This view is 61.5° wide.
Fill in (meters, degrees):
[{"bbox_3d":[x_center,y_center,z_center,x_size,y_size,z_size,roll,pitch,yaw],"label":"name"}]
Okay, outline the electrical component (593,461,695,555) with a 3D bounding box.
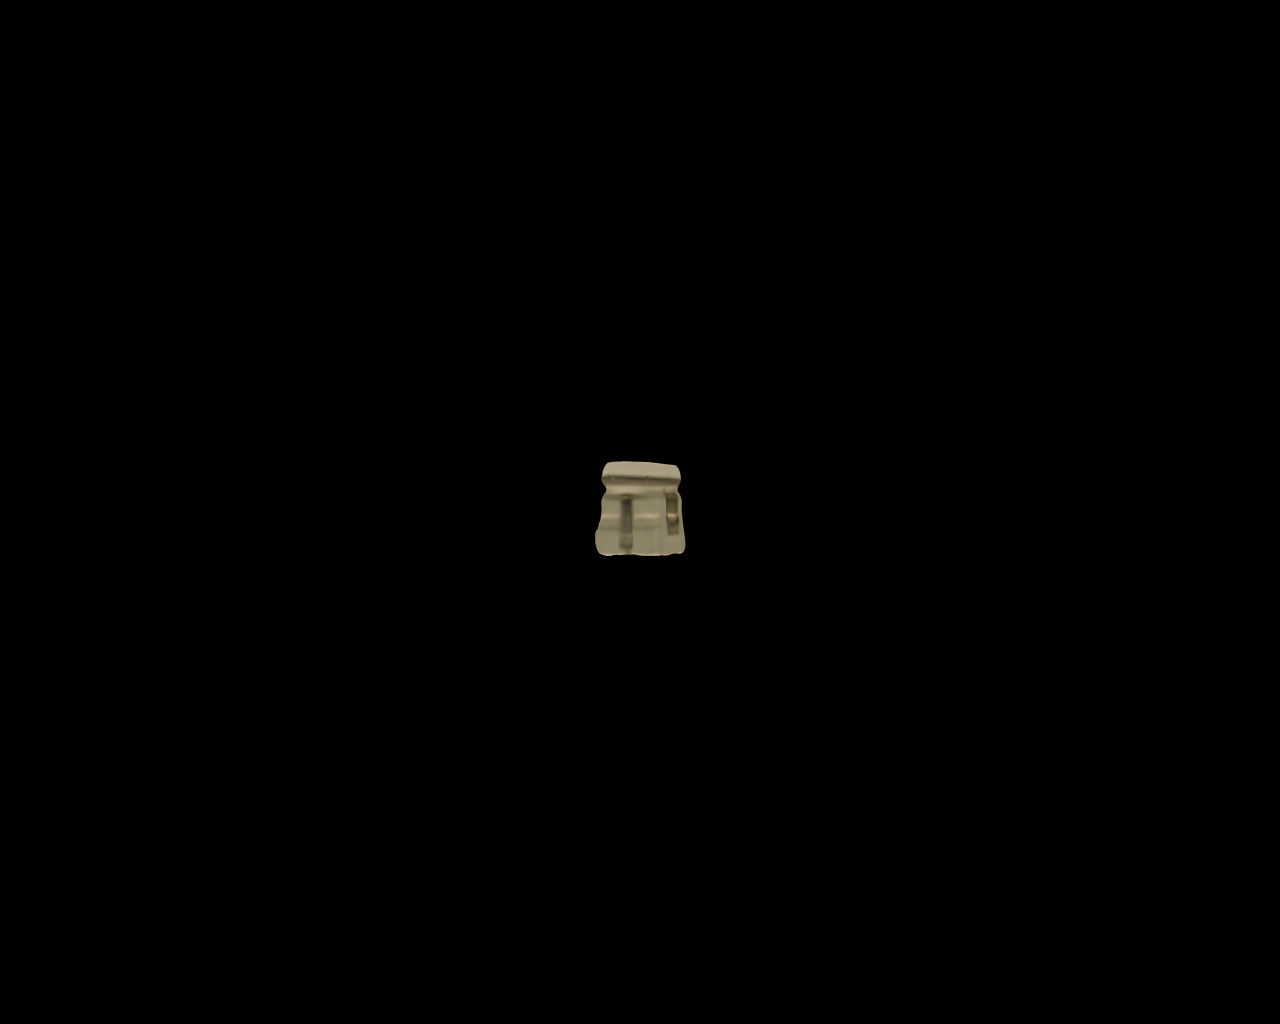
[{"bbox_3d":[0.001,-0.003,0.650,0.066,0.055,0.048,0,0,28],"label":"electrical component"}]
